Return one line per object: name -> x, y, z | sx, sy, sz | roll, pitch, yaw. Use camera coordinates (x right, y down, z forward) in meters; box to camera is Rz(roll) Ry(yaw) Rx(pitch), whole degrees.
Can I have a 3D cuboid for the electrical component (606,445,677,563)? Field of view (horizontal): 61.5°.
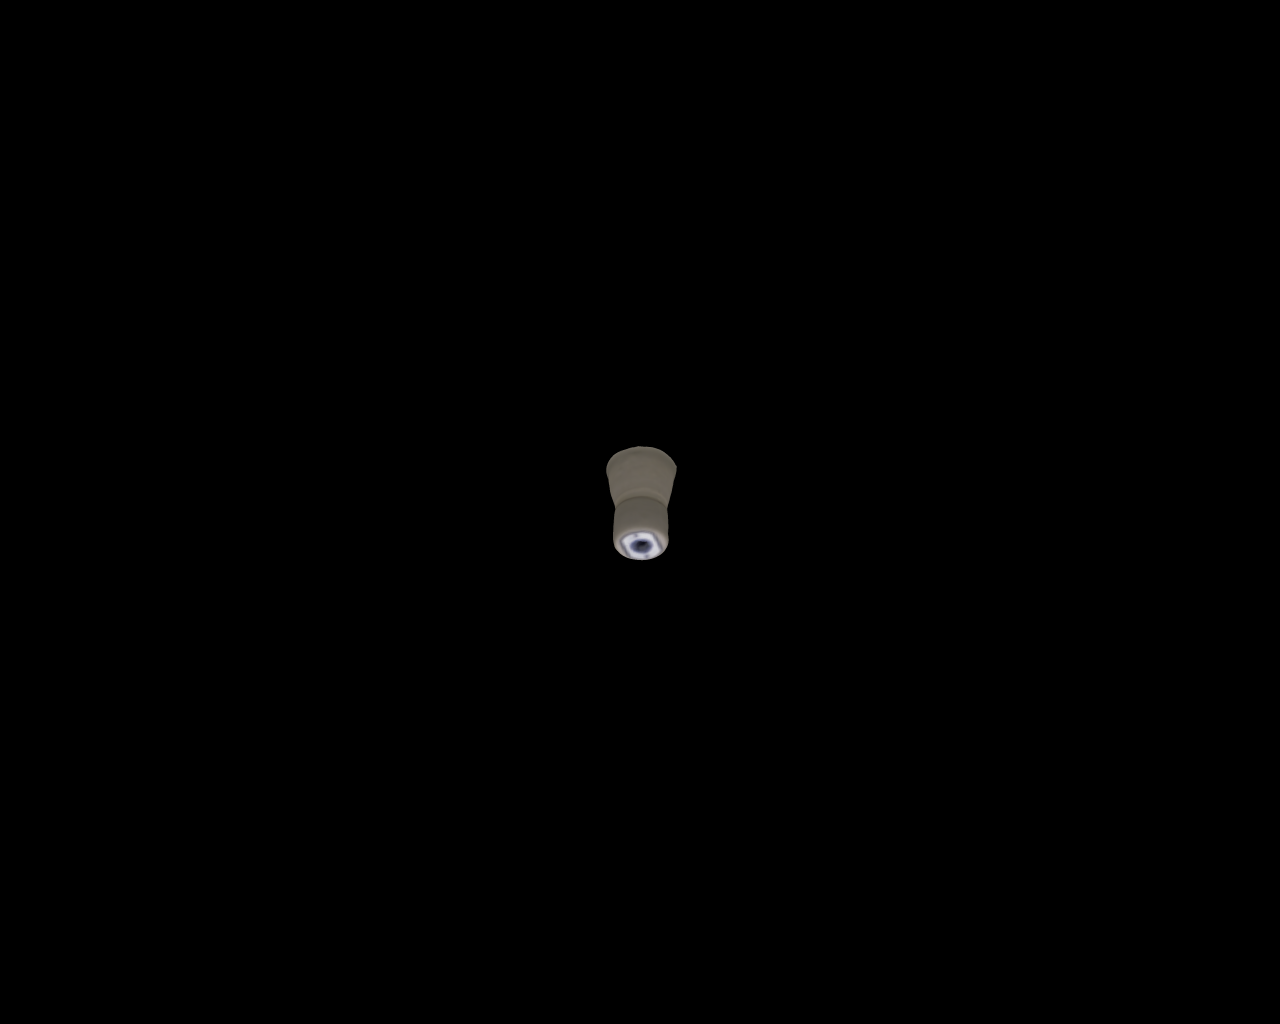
electrical component -> 0.001, -0.003, 0.650 | 0.044, 0.065, 0.044 | 0, -40, 0
